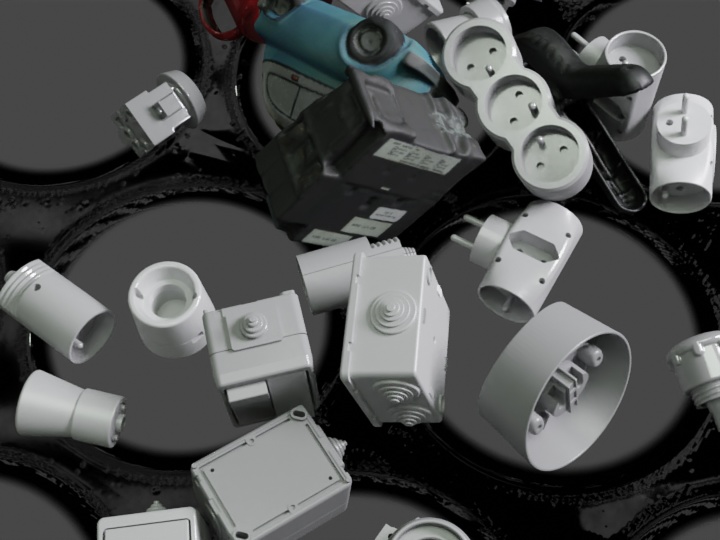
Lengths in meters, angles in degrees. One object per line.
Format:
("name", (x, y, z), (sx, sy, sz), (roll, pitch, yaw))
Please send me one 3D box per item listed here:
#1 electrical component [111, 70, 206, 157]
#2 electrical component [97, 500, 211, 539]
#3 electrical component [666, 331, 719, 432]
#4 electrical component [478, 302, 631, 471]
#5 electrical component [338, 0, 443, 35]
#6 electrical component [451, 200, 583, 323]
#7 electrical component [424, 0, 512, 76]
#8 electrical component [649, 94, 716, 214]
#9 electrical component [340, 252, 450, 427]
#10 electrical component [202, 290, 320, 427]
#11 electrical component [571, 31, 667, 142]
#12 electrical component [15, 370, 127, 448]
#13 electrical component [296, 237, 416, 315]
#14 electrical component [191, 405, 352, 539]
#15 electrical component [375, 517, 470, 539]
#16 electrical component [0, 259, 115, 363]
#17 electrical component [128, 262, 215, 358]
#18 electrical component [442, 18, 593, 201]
("electrical component", (-0.150, -0.119, 0.813), (0.055, 0.066, 0.048), (-39, 102, -25))
("electrical component", (-0.123, 0.184, 0.648), (0.062, 0.061, 0.096), (-7, 62, -1))
("electrical component", (0.231, 0.073, 0.699), (0.048, 0.048, 0.062), (-14, 69, -5))
("electrical component", (0.123, 0.072, 0.677), (0.064, 0.099, 0.099), (38, 70, 26))
("electrical component", (0.012, -0.238, 0.844), (0.048, 0.100, 0.099), (-31, 59, 26))
("electrical component", (0.103, -0.014, 0.751), (0.079, 0.043, 0.077), (27, 67, 16))
("electrical component", (0.085, -0.183, 0.839), (0.055, 0.045, 0.045), (-28, 65, -12))
("electrical component", (0.231, -0.093, 0.766), (0.044, 0.079, 0.077), (3, 62, 15))
("electrical component", (0.026, 0.046, 0.693), (0.048, 0.099, 0.099), (-2, 62, 16))
("electrical component", (-0.062, 0.060, 0.690), (0.062, 0.096, 0.061), (-13, 63, -5))
("electrical component", (0.184, -0.146, 0.797), (0.043, 0.077, 0.079), (-37, 67, -16))
("electrical component", (-0.188, 0.094, 0.710), (0.065, 0.044, 0.044), (12, 64, 3))
("electrical component", (0.000, 0.000, 0.748), (0.081, 0.043, 0.043), (-16, 63, -6))
("electrical component", (-0.050, 0.135, 0.674), (0.096, 0.061, 0.061), (-27, 64, -20))
("electrical component", (0.041, 0.181, 0.644), (0.078, 0.057, 0.058), (32, 68, 18))
("electrical component", (-0.215, 0.025, 0.746), (0.081, 0.043, 0.043), (32, 68, 18))
("electrical component", (-0.130, 0.026, 0.739), (0.055, 0.047, 0.055), (-1, 62, 2))
("electrical component", (0.113, -0.109, 0.761), (0.052, 0.074, 0.138), (-35, 76, 10))
